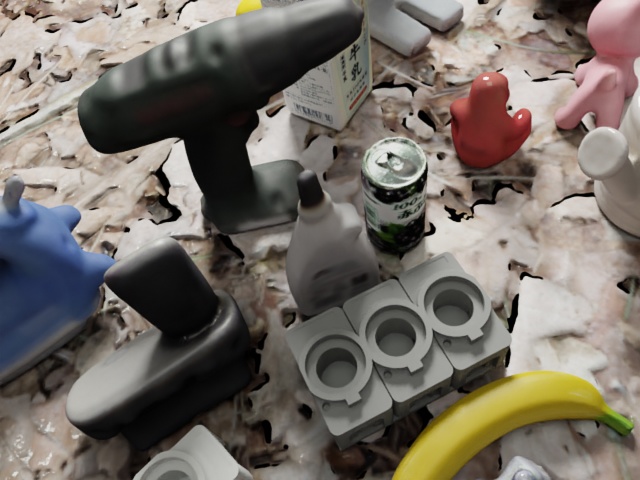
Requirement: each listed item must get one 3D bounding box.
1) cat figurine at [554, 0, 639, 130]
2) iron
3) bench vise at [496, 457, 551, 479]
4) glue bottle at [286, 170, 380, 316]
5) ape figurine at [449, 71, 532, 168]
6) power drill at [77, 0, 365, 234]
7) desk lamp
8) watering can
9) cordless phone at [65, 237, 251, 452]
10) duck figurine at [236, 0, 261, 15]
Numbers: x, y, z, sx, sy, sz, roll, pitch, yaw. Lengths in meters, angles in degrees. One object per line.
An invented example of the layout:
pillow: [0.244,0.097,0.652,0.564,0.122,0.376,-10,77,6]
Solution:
cat figurine: [0.279,-0.178,0.541,0.067,0.118,0.128,20,64,19]
iron: [-0.312,0.054,0.475,0.258,0.142,0.118,-39,62,-15]
bench vise: [0.049,0.195,0.292,0.121,0.220,0.207,15,63,17]
glue bottle: [0.004,0.002,0.442,0.078,0.173,0.037,-20,58,-3]
ape figurine: [0.158,-0.119,0.539,0.077,0.092,0.076,31,68,24]
power drill: [-0.069,-0.096,0.490,0.229,0.209,0.075,-13,58,1]
desk lamp: [0.059,-0.346,0.617,0.118,0.214,0.202,-42,62,-16]
watering can: [0.284,-0.084,0.440,0.173,0.194,0.100,-42,62,-16]
cordless phone: [-0.133,0.070,0.414,0.148,0.185,0.094,-36,61,-13]
duck figurine: [-0.060,-0.233,0.642,0.104,0.086,0.077,-14,58,0]
